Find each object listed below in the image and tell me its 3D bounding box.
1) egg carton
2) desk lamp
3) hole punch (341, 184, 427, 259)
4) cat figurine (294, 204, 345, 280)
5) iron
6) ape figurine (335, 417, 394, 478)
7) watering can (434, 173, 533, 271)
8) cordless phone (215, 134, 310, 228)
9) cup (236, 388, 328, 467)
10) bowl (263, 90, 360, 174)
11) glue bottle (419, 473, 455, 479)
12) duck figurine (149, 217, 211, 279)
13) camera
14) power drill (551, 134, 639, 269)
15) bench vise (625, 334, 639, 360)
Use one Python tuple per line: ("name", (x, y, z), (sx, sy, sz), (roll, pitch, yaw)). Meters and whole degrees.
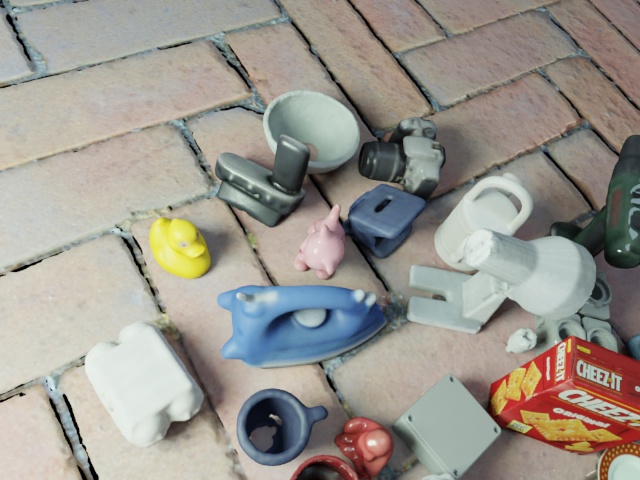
("egg carton", (-0.226, 0.182, 0.733), (0.107, 0.069, 0.150), (-33, 74, -28))
("desk lamp", (0.261, 0.061, 0.851), (0.203, 0.213, 0.118), (11, 59, -9))
("hole punch", (0.103, -0.041, 0.938), (0.101, 0.091, 0.109), (41, 59, 10))
("cat figurine", (0.008, 0.003, 0.871), (0.067, 0.117, 0.128), (22, 58, -2))
("iron", (-0.008, 0.098, 0.798), (0.259, 0.141, 0.118), (-2, 62, -17))
("ape figurine", (0.067, 0.269, 0.751), (0.076, 0.092, 0.078), (5, 60, -12))
("watering can", (0.269, -0.041, 0.923), (0.101, 0.194, 0.173), (19, 58, -4))
("cordless phone", (-0.084, -0.117, 0.873), (0.147, 0.185, 0.094), (25, 58, 0))
("cup", (-0.053, 0.242, 0.732), (0.118, 0.095, 0.091), (-11, 65, -21))
("bowl", (-0.020, -0.173, 0.989), (0.167, 0.074, 0.167), (7, 60, -12))
("glue bottle", (0.137, 0.314, 0.698), (0.078, 0.173, 0.037), (-31, 72, -28))
("duck figurine", (-0.203, -0.001, 0.833), (0.104, 0.086, 0.078), (43, 59, 11))
("camera", (0.141, -0.153, 1.006), (0.137, 0.100, 0.143), (6, 60, -12))
("power drill", (0.482, -0.038, 0.972), (0.075, 0.208, 0.229), (17, 58, -5))
("bench vise", (0.580, 0.211, 0.851), (0.122, 0.219, 0.207), (-20, 68, -24))
